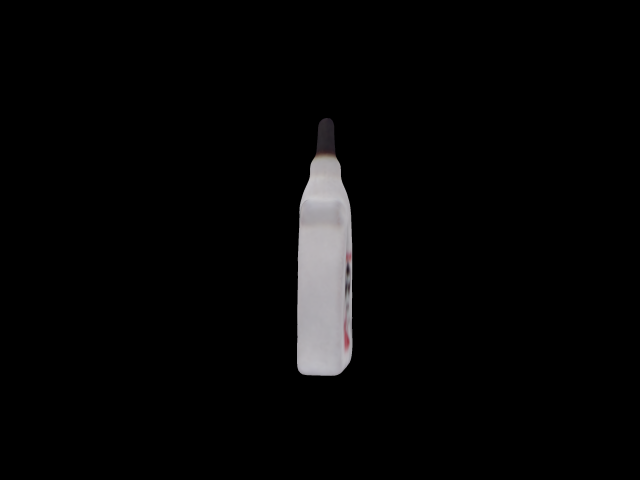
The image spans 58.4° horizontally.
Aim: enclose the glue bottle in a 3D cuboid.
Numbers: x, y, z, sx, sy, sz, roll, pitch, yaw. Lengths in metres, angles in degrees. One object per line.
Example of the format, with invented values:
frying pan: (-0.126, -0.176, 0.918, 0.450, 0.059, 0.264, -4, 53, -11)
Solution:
glue bottle: (0.004, 0.001, 0.400, 0.037, 0.173, 0.078, 0, 0, 5)
